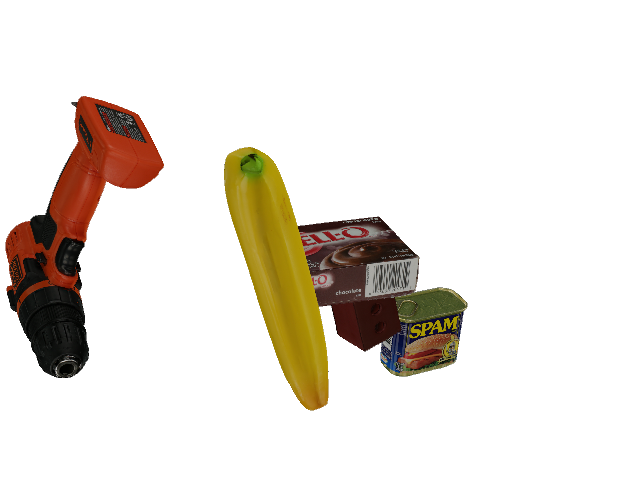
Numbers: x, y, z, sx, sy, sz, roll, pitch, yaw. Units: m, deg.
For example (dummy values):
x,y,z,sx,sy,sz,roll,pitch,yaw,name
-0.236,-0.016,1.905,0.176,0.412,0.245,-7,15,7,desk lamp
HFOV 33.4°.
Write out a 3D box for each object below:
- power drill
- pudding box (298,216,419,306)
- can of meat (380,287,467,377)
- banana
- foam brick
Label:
x,y,z,sx,sy,sz,roll,pitch,yaw,name
-0.194,-0.007,0.857,0.057,0.188,0.184,17,25,-36,power drill
0.013,0.017,0.885,0.113,0.039,0.090,-5,25,-18,pudding box
0.124,0.113,1.307,0.101,0.084,0.057,-9,30,-25,can of meat
-0.029,0.016,0.655,0.037,0.198,0.069,-10,36,7,banana
0.044,0.065,1.116,0.052,0.078,0.051,-27,29,-24,foam brick
